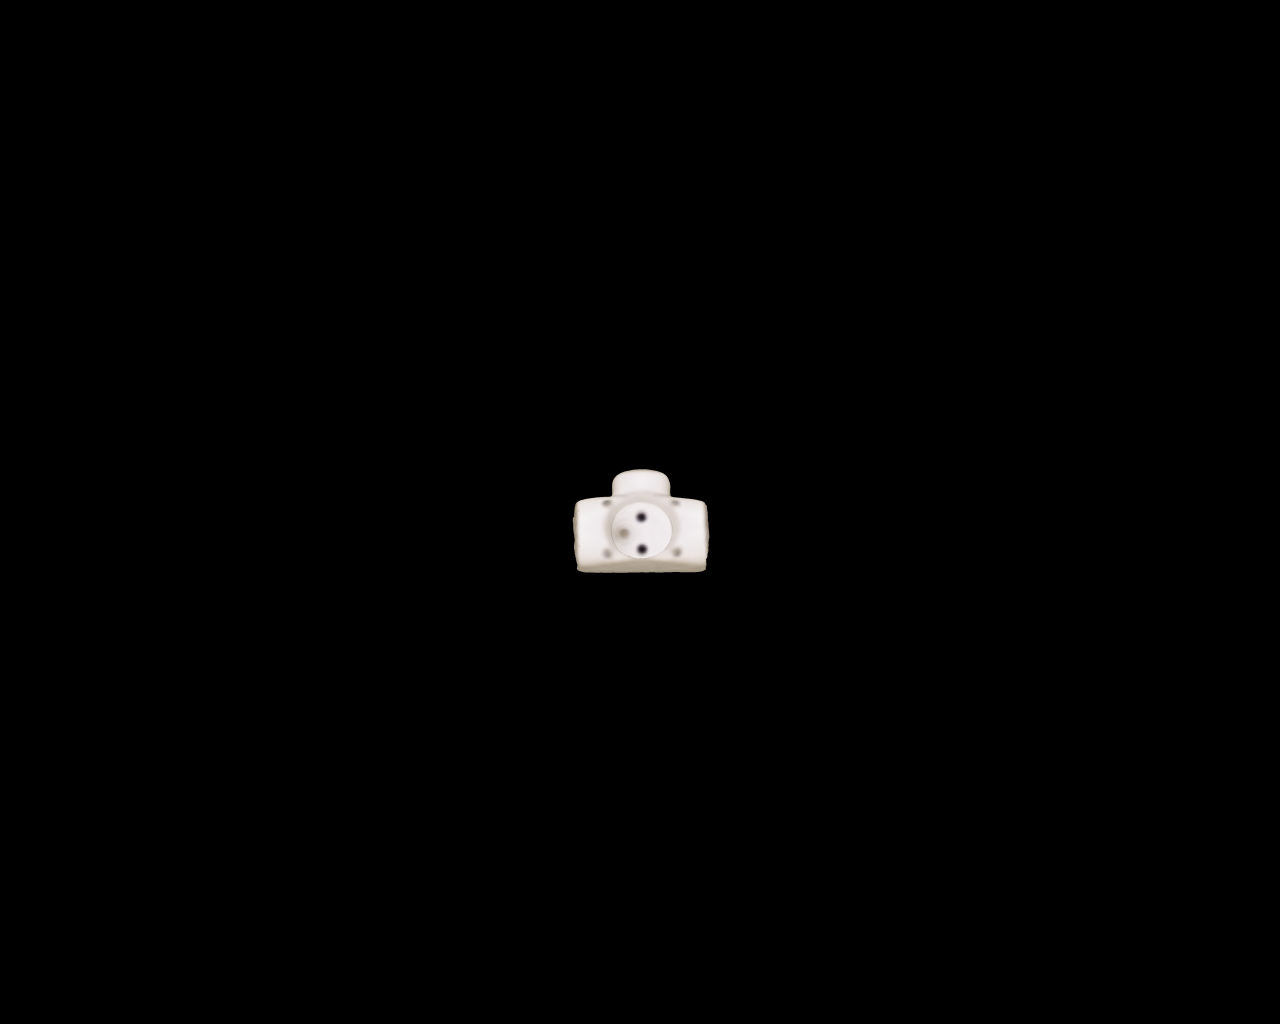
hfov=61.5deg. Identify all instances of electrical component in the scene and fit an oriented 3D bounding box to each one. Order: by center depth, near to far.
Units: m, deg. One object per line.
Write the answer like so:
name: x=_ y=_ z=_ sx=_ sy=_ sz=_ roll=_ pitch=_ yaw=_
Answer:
electrical component: x=0.001 y=-0.003 z=0.650 sx=0.077 sy=0.079 sz=0.044 roll=0 pitch=-17 yaw=0
